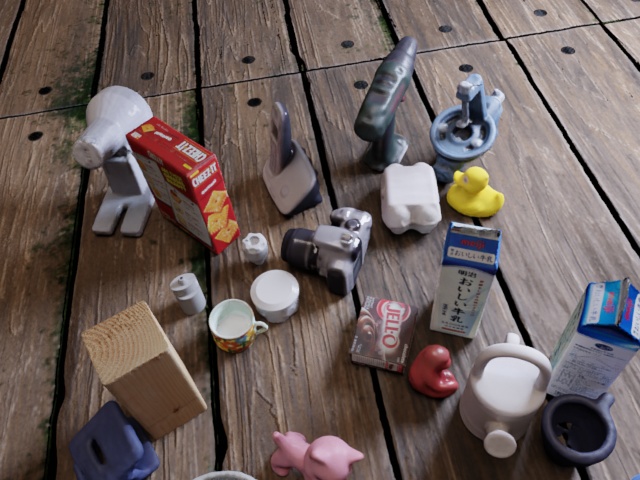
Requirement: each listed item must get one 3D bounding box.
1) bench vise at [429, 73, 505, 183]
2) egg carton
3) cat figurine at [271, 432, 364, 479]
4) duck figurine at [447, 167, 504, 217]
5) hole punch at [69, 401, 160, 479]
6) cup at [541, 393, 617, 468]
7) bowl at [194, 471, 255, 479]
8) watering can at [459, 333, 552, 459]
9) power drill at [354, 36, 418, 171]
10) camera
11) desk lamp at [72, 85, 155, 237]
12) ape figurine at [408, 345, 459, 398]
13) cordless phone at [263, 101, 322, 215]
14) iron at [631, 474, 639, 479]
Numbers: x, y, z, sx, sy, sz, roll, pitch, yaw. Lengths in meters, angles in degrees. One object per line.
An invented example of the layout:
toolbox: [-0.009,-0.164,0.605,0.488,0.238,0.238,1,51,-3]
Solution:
bench vise: [0.279,-0.241,1.082,0.121,0.220,0.207,15,55,16]
egg carton: [0.166,-0.080,1.063,0.107,0.069,0.150,-2,52,3]
cat figurine: [-0.008,0.290,0.764,0.127,0.118,0.067,19,57,19]
duck figurine: [0.289,-0.095,1.054,0.104,0.086,0.077,20,57,19]
hole punch: [-0.294,0.299,0.799,0.101,0.091,0.108,-34,57,-19]
cup: [0.345,0.258,0.773,0.118,0.095,0.091,-35,57,-20]
bowl: [-0.125,0.388,0.726,0.167,0.075,0.167,-2,52,3]
watering can: [0.249,0.201,0.762,0.101,0.194,0.172,-6,52,1]
power drill: [0.132,-0.248,1.107,0.075,0.209,0.230,17,56,17]
camera: [0.009,0.004,0.993,0.136,0.101,0.143,13,55,14]
desk lamp: [-0.379,-0.149,1.072,0.118,0.214,0.203,1,53,6]
ape figurine: [0.169,0.187,0.844,0.076,0.092,0.078,-2,52,4]
cordless phone: [-0.059,-0.151,1.064,0.094,0.185,0.147,-23,54,-12]
iron: [0.508,0.305,0.693,0.258,0.141,0.118,-15,53,-7]
